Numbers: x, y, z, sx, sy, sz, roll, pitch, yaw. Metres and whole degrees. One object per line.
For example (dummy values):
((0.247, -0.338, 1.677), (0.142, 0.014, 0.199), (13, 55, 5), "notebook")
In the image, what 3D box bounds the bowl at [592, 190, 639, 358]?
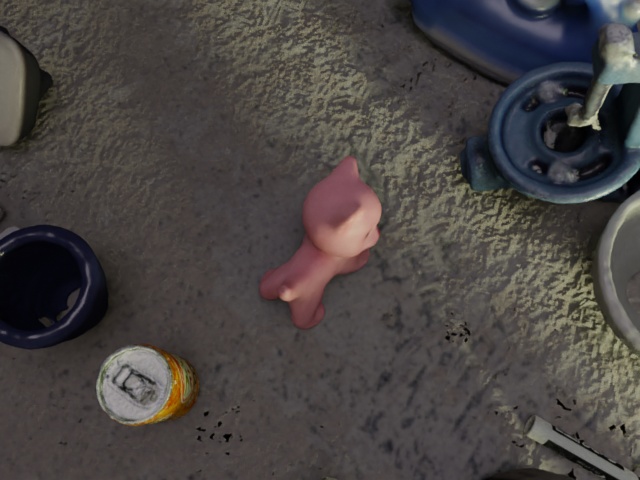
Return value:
((0.300, 0.038, 0.481), (0.167, 0.075, 0.167), (0, 74, -1), "bowl")

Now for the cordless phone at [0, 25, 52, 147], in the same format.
((-0.320, -0.164, 0.463), (0.147, 0.185, 0.094), (19, 74, 4), "cordless phone")

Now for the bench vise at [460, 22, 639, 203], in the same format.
((0.231, -0.103, 0.444), (0.207, 0.220, 0.121), (-17, 75, -6), "bench vise")

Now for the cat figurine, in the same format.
((0.004, 0.002, 0.461), (0.067, 0.118, 0.128), (35, 76, 8), "cat figurine")

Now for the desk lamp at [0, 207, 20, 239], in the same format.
((-0.344, 0.022, 0.395), (0.118, 0.213, 0.203), (41, 77, 10), "desk lamp")

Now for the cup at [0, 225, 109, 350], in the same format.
((-0.220, 0.047, 0.453), (0.118, 0.095, 0.091), (-14, 75, -5), "cup")

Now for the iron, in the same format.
((0.202, -0.224, 0.518), (0.258, 0.141, 0.119), (33, 76, 8), "iron")

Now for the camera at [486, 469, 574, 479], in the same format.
((0.133, 0.249, 0.403), (0.137, 0.101, 0.143), (-9, 74, -4), "camera")
